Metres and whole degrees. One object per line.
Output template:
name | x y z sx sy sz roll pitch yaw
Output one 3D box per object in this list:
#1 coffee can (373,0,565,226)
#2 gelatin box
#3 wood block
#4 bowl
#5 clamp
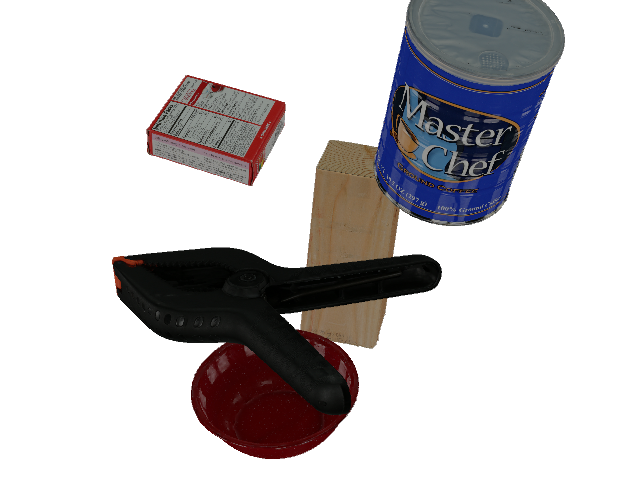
coffee can | 0.097 -0.094 0.732 0.102 0.103 0.140 0 -40 -9
gelatin box | -0.080 -0.087 0.830 0.089 0.073 0.030 17 -41 10
wood block | 0.036 0.004 1.192 0.090 0.206 0.090 10 27 7
bowl | -0.042 0.158 1.033 0.162 0.055 0.162 -3 37 2
clamp | -0.035 0.035 0.678 0.210 0.036 0.164 13 30 29
